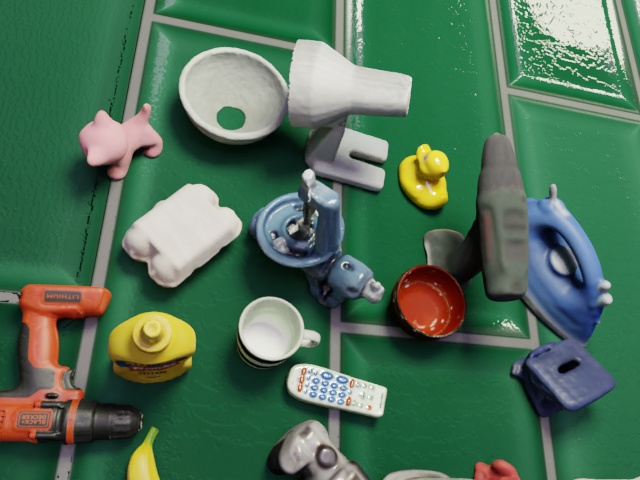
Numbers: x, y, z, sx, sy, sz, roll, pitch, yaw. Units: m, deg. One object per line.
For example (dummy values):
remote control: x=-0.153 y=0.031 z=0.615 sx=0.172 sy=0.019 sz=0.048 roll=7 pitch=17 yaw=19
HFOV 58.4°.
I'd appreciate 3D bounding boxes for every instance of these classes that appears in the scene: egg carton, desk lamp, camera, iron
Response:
egg carton: x=-0.189 y=-0.009 z=0.794 sx=0.107 sy=0.069 sz=0.150 roll=44 pitch=63 yaw=5
desk lamp: x=0.037 y=-0.187 z=0.854 sx=0.203 sy=0.213 sz=0.118 roll=14 pitch=65 yaw=-10
camera: x=-0.016 y=0.314 z=0.693 sx=0.137 sy=0.100 sz=0.143 roll=-37 pitch=82 yaw=-26
iron: x=0.387 y=0.040 z=0.904 sx=0.119 sy=0.141 sz=0.258 roll=-23 pitch=76 yaw=-23

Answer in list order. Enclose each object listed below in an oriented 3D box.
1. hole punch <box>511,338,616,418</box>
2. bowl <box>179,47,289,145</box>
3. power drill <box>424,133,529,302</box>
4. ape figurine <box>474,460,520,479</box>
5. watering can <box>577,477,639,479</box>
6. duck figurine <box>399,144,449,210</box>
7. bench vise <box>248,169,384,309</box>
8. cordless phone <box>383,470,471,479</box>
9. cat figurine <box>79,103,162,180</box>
hole punch: x=0.363 y=0.202 z=0.858 sx=0.109 sy=0.091 sz=0.101 roll=-19 pitch=75 yaw=-22
bowl: x=-0.136 y=-0.210 z=0.891 sx=0.168 sy=0.074 sz=0.167 roll=6 pitch=67 yaw=-14
power drill: x=0.231 y=-0.011 z=0.841 sx=0.076 sy=0.208 sz=0.229 roll=1 pitch=68 yaw=-16
ape figurine: x=0.247 y=0.338 z=0.766 sx=0.078 sy=0.092 sz=0.076 roll=-33 pitch=80 yaw=-25
watering can: x=0.406 y=0.371 z=0.742 sx=0.101 sy=0.194 sz=0.173 roll=31 pitch=63 yaw=-2
duck figurine: x=0.181 y=-0.107 z=0.935 sx=0.078 sy=0.086 sz=0.104 roll=-21 pitch=75 yaw=-23
bench vise: x=0.011 y=-0.007 z=0.768 sx=0.207 sy=0.219 sz=0.121 roll=23 pitch=64 yaw=-6
cordless phone: x=0.139 y=0.350 z=0.677 sx=0.094 sy=0.185 sz=0.147 roll=5 pitch=67 yaw=-14
cat figurine: x=-0.281 y=-0.143 z=0.796 sx=0.067 sy=0.117 sz=0.128 roll=43 pitch=63 yaw=4
